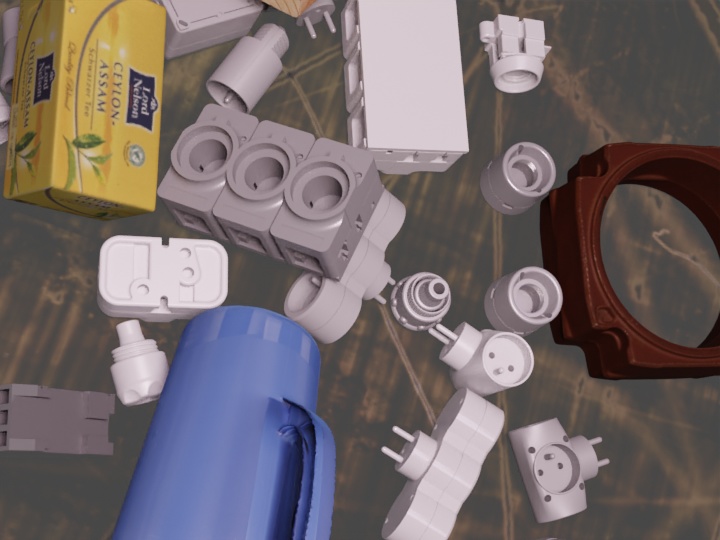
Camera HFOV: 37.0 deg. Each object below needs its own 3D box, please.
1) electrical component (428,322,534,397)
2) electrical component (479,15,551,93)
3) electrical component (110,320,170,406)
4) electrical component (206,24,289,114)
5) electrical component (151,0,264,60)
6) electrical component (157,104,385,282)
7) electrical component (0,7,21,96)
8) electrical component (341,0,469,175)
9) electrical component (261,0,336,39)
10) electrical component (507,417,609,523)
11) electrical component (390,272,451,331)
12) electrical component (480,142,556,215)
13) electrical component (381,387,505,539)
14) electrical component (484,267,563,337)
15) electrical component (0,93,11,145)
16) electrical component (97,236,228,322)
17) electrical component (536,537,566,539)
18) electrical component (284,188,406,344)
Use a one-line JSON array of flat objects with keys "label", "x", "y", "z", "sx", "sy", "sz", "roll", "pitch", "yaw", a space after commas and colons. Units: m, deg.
[{"label": "electrical component", "x": 0.092, "y": 0.068, "z": 0.876, "sx": 0.079, "sy": 0.077, "sz": 0.044, "roll": 34, "pitch": 70, "yaw": -5}, {"label": "electrical component", "x": 0.141, "y": -0.194, "z": 0.974, "sx": 0.066, "sy": 0.048, "sz": 0.055, "roll": 5, "pitch": 68, "yaw": -14}, {"label": "electrical component", "x": -0.170, "y": 0.070, "z": 0.820, "sx": 0.043, "sy": 0.043, "sz": 0.062, "roll": -15, "pitch": 79, "yaw": -19}, {"label": "electrical component", "x": -0.089, "y": -0.174, "z": 0.904, "sx": 0.043, "sy": 0.043, "sz": 0.081, "roll": 36, "pitch": 70, "yaw": -5}, {"label": "electrical component", "x": -0.129, "y": -0.223, "z": 0.900, "sx": 0.096, "sy": 0.061, "sz": 0.061, "roll": -24, "pitch": 84, "yaw": -28}, {"label": "electrical component", "x": -0.070, "y": -0.064, "z": 0.839, "sx": 0.150, "sy": 0.061, "sz": 0.089, "roll": 19, "pitch": 70, "yaw": 18}, {"label": "electrical component", "x": -0.266, "y": -0.175, "z": 0.857, "sx": 0.044, "sy": 0.044, "sz": 0.065, "roll": -4, "pitch": 73, "yaw": -17}, {"label": "electrical component", "x": 0.036, "y": -0.164, "z": 0.927, "sx": 0.089, "sy": 0.062, "sz": 0.150, "roll": 0, "pitch": 76, "yaw": -16}, {"label": "electrical component", "x": -0.046, "y": -0.238, "z": 0.933, "sx": 0.077, "sy": 0.043, "sz": 0.079, "roll": -21, "pitch": 83, "yaw": -19}, {"label": "electrical component", "x": 0.170, "y": 0.160, "z": 0.892, "sx": 0.079, "sy": 0.044, "sz": 0.077, "roll": -14, "pitch": 81, "yaw": -19}, {"label": "electrical component", "x": 0.055, "y": 0.022, "z": 0.885, "sx": 0.048, "sy": 0.062, "sz": 0.048, "roll": 4, "pitch": 75, "yaw": -15}, {"label": "electrical component", "x": 0.139, "y": -0.081, "z": 0.943, "sx": 0.055, "sy": 0.047, "sz": 0.055, "roll": 4, "pitch": 75, "yaw": -15}, {"label": "electrical component", "x": 0.053, "y": 0.152, "z": 0.857, "sx": 0.074, "sy": 0.052, "sz": 0.138, "roll": 32, "pitch": 70, "yaw": -6}, {"label": "electrical component", "x": 0.140, "y": 0.026, "z": 0.916, "sx": 0.055, "sy": 0.047, "sz": 0.055, "roll": 4, "pitch": 75, "yaw": -15}, {"label": "electrical component", "x": -0.293, "y": -0.124, "z": 0.838, "sx": 0.040, "sy": 0.040, "sz": 0.046, "roll": -29, "pitch": 79, "yaw": -20}, {"label": "electrical component", "x": -0.154, "y": 0.008, "z": 0.832, "sx": 0.095, "sy": 0.059, "sz": 0.053, "roll": 3, "pitch": 76, "yaw": -15}, {"label": "electrical component", "x": 0.162, "y": 0.244, "z": 0.867, "sx": 0.055, "sy": 0.047, "sz": 0.055, "roll": 4, "pitch": 75, "yaw": -15}, {"label": "electrical component", "x": 0.000, "y": 0.000, "z": 0.882, "sx": 0.074, "sy": 0.052, "sz": 0.138, "roll": 38, "pitch": 68, "yaw": -30}]
